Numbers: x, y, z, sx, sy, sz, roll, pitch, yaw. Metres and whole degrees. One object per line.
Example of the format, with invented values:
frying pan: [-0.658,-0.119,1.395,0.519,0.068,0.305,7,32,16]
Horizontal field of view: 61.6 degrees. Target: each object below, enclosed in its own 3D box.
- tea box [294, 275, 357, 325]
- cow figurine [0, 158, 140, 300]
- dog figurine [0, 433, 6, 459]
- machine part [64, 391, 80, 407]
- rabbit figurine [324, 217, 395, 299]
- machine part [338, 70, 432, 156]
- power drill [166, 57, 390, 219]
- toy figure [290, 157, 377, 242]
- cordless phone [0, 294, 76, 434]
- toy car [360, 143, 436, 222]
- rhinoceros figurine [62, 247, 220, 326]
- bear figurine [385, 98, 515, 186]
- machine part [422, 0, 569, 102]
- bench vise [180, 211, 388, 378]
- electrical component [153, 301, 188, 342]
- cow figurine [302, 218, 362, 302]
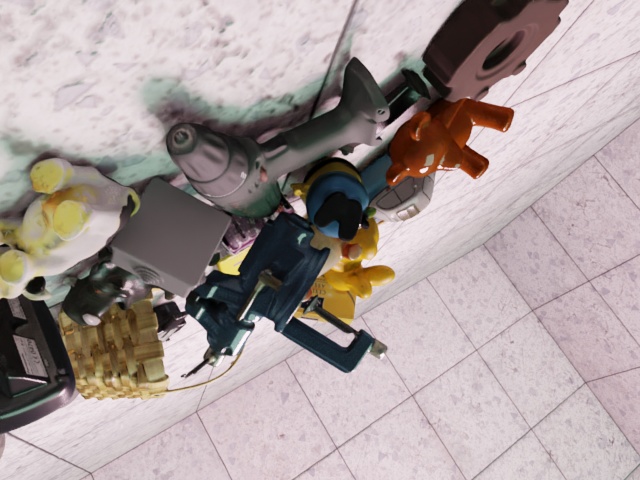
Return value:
tea box: [-0.014,0.107,1.066,0.170,0.098,0.068,7,161,-3]
cow figurine: [-0.241,0.003,0.471,0.167,0.068,0.098,-36,171,16]
dog figurine: [-0.443,0.253,0.667,0.121,0.172,0.190,-13,151,-25]
machine part: [-0.381,0.186,0.745,0.079,0.079,0.243,-26,163,-25]
rabbit figurine: [0.056,0.030,0.958,0.122,0.162,0.173,-32,151,-33]
machine part: [0.072,-0.154,0.671,0.139,0.039,0.084,-36,161,17]
power drill: [-0.033,-0.098,0.548,0.207,0.086,0.232,-35,168,-6]
toy figure: [0.022,-0.054,0.683,0.089,0.082,0.180,-34,-165,3]
cordless phone: [-0.344,0.137,0.519,0.184,0.147,0.088,-37,157,6]
toy car: [0.123,-0.083,0.856,0.162,0.103,0.109,-35,150,11]
rhinoceros figurine: [-0.207,0.034,0.622,0.190,0.073,0.112,-35,167,6]
bear figurine: [0.174,-0.130,0.725,0.196,0.132,0.120,-49,163,-57]
machine part: [0.209,-0.240,0.644,0.179,0.056,0.179,-30,164,-10]
bench vise: [-0.035,0.095,0.658,0.223,0.240,0.129,-58,-177,0]
electrical component: [-0.265,0.136,0.889,0.075,0.048,0.119,-18,159,-47]
cow figurine: [-0.002,-0.002,0.800,0.195,0.085,0.127,-40,-151,-22]
